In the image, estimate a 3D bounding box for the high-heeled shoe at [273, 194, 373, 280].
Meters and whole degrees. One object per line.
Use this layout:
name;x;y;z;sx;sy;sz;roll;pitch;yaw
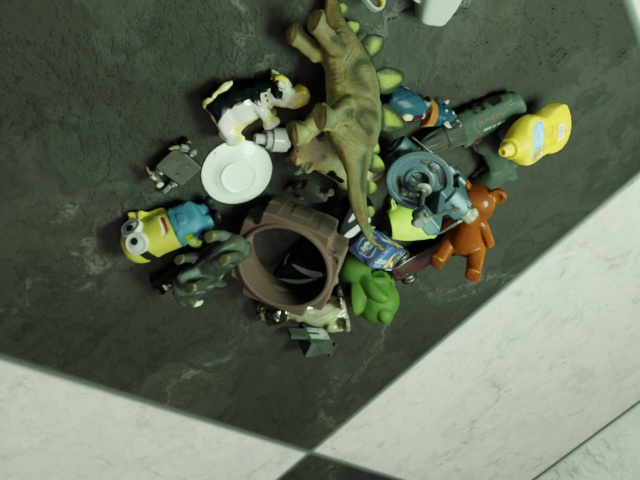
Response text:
high-heeled shoe;-0.002;-0.003;1.062;0.249;0.086;0.145;-28;146;4

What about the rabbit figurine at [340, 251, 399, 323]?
rabbit figurine;0.093;0.105;1.190;0.121;0.159;0.170;-30;118;13

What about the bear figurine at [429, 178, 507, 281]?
bear figurine;0.309;-0.025;1.117;0.132;0.120;0.195;-59;161;-28

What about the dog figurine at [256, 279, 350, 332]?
dog figurine;-0.036;0.163;1.209;0.191;0.121;0.172;-15;128;5

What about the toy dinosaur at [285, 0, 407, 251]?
toy dinosaur;0.051;-0.204;0.872;0.198;0.105;0.470;-10;105;-37

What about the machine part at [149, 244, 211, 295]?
machine part;-0.264;0.062;1.054;0.139;0.039;0.084;-25;137;-6

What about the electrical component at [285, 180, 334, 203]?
electrical component;-0.020;-0.093;1.013;0.063;0.094;0.021;29;71;-39

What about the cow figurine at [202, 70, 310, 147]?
cow figurine;-0.103;-0.230;0.879;0.167;0.068;0.098;-28;126;-3

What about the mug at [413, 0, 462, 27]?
mug;0.185;-0.402;0.863;0.109;0.081;0.107;-9;139;-23

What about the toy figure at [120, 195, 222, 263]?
toy figure;-0.267;-0.015;0.963;0.180;0.082;0.089;-22;138;-12

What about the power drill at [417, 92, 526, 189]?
power drill;0.320;-0.184;1.103;0.232;0.086;0.207;-33;125;-1

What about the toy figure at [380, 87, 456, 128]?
toy figure;0.183;-0.245;0.998;0.154;0.058;0.064;11;98;-27

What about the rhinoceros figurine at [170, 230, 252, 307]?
rhinoceros figurine;-0.207;0.053;0.979;0.190;0.073;0.112;-40;165;22

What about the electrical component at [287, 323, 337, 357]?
electrical component;-0.026;0.237;1.273;0.119;0.075;0.047;5;123;-32

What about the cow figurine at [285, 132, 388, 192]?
cow figurine;0.024;-0.150;0.988;0.127;0.086;0.194;-44;135;11

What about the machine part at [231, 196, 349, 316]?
machine part;-0.060;0.034;1.028;0.201;0.087;0.201;21;122;3

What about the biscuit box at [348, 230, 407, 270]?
biscuit box;0.123;0.021;1.111;0.059;0.063;0.202;-50;163;10

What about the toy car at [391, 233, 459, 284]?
toy car;0.250;0.027;1.247;0.202;0.053;0.089;-30;128;-6

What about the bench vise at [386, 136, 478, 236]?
bench vise;0.202;-0.076;0.976;0.129;0.241;0.223;-28;113;28

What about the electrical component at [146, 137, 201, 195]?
electrical component;-0.246;-0.125;0.908;0.102;0.045;0.078;-35;131;5
